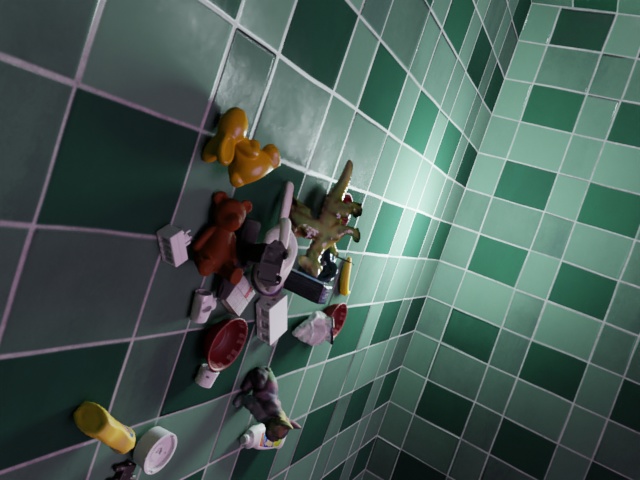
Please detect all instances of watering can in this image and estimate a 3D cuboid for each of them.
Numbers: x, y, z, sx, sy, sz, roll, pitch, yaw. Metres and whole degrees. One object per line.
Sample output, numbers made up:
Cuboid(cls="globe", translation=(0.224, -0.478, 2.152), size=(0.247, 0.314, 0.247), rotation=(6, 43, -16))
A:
Cuboid(cls="watering can", translation=(-0.120, 0.013, 1.461), size=(0.219, 0.104, 0.356), rotation=(116, -15, -45))

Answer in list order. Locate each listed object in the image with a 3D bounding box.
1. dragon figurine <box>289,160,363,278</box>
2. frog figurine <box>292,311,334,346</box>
Cuboid(cls="dragon figurine", translation=(0.005, -0.081, 1.612), size=(0.242, 0.121, 0.415), rotation=(13, 72, -39))
Cuboid(cls="frog figurine", translation=(-0.035, 0.333, 1.916), size=(0.160, 0.125, 0.134), rotation=(-3, 127, -22))
